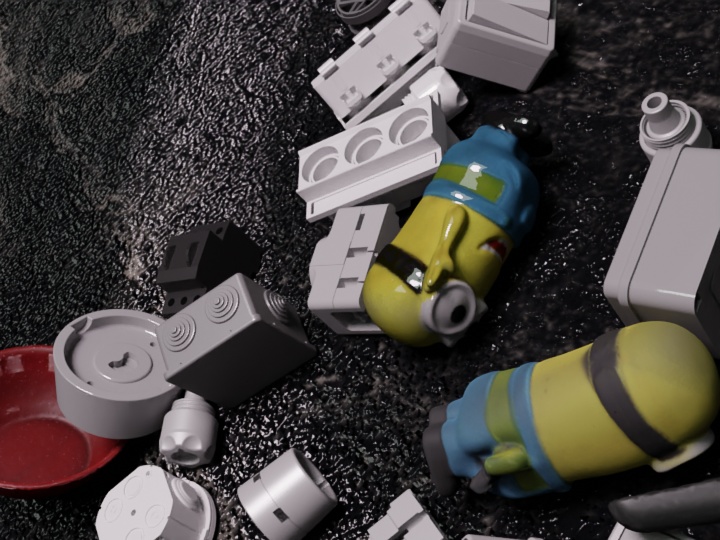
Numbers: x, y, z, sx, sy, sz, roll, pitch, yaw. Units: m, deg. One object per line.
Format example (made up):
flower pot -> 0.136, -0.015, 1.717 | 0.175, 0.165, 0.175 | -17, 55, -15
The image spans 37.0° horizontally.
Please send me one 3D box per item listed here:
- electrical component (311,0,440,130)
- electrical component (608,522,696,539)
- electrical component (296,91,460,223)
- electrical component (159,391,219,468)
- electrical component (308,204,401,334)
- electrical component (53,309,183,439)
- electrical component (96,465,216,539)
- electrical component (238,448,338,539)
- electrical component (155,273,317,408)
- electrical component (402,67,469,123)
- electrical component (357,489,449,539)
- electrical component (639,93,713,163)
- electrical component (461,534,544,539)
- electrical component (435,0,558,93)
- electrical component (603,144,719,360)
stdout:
electrical component -> 0.022, -0.175, 0.916 | 0.121, 0.063, 0.078 | -40, 17, 6
electrical component -> 0.160, 0.170, 0.560 | 0.096, 0.061, 0.061 | 19, 72, 45
electrical component -> 0.018, -0.082, 0.858 | 0.121, 0.063, 0.078 | -20, 49, 25
electrical component -> -0.131, 0.119, 0.838 | 0.043, 0.043, 0.062 | -18, 49, 27
electrical component -> 0.000, 0.000, 0.819 | 0.056, 0.050, 0.089 | -3, 57, 36
electrical component -> -0.194, 0.089, 0.870 | 0.108, 0.108, 0.060 | -118, 34, -46
electrical component -> -0.151, 0.188, 0.795 | 0.080, 0.051, 0.080 | -20, 48, 25
electrical component -> -0.048, 0.156, 0.738 | 0.047, 0.055, 0.055 | -41, 43, 1
electrical component -> -0.096, 0.054, 0.819 | 0.100, 0.100, 0.048 | -33, 57, 14
electrical component -> 0.055, -0.134, 0.883 | 0.062, 0.043, 0.043 | -38, 43, 10
electrical component -> 0.026, 0.176, 0.671 | 0.055, 0.048, 0.066 | -38, 43, -2
electrical component -> 0.207, -0.093, 0.719 | 0.043, 0.062, 0.043 | -21, 48, 25
electrical component -> 0.065, 0.213, 0.570 | 0.108, 0.056, 0.108 | 122, 150, -42
electrical component -> 0.114, -0.188, 0.843 | 0.061, 0.096, 0.061 | 119, 163, -57
electrical component -> 0.201, -0.012, 0.652 | 0.057, 0.078, 0.113 | 10, 66, 39
